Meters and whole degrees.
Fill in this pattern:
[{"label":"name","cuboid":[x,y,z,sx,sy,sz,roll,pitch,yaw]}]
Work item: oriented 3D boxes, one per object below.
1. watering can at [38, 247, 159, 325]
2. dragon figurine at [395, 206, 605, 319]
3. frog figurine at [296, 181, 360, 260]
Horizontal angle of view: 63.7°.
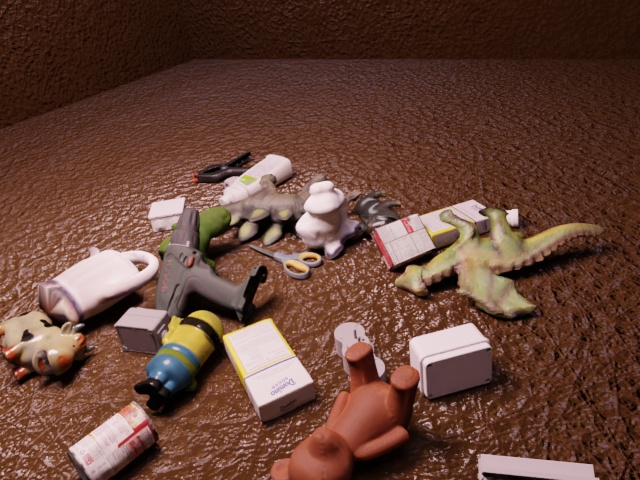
[{"label":"watering can","cuboid":[-0.484,0.084,1.088,0.348,0.102,0.228,4,30,44]},{"label":"dragon figurine","cuboid":[0.350,0.054,0.988,0.410,0.119,0.249,-2,47,13]},{"label":"frog figurine","cuboid":[0.003,-0.057,1.141,0.138,0.156,0.124,-37,31,-7]}]
